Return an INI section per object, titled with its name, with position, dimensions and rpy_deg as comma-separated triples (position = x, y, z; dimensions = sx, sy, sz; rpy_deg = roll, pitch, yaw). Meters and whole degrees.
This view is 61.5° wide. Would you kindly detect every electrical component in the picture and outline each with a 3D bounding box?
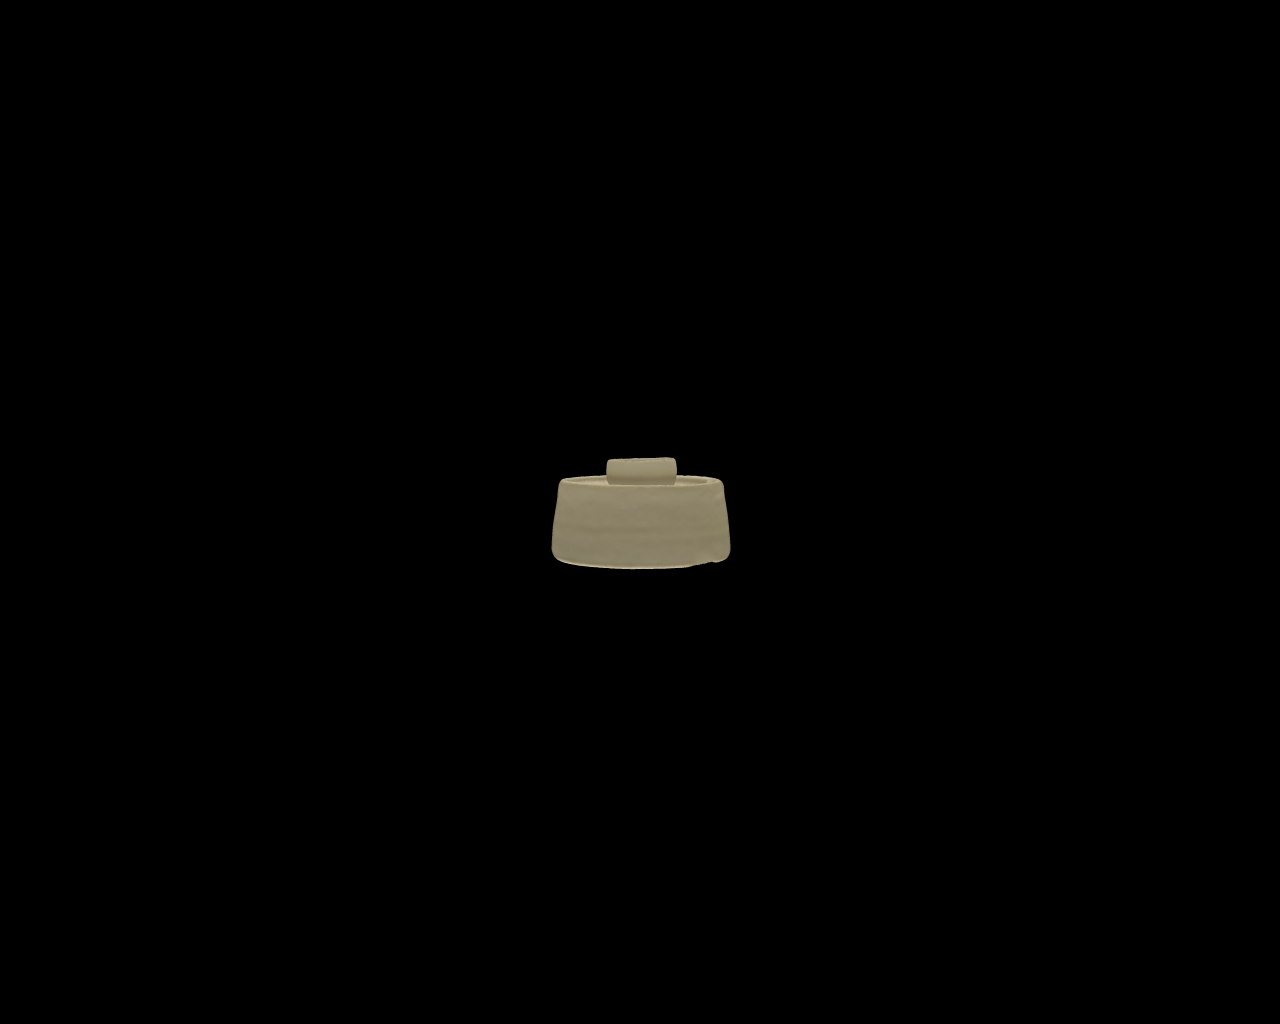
[electrical component]
position = 0.001, -0.003, 0.650
dimensions = 0.108, 0.060, 0.108
rpy_deg = 0, 5, 0
